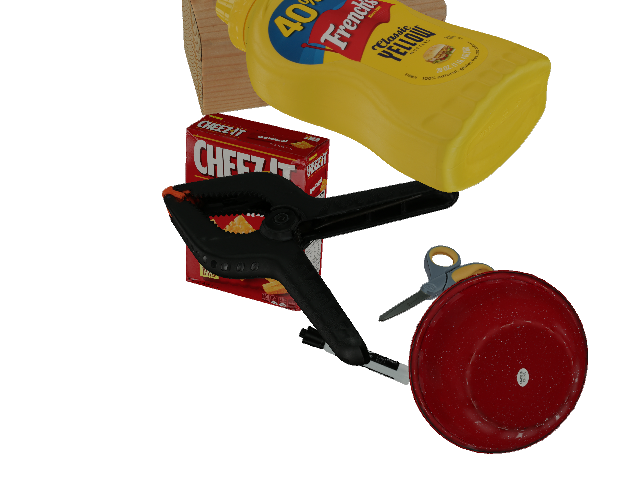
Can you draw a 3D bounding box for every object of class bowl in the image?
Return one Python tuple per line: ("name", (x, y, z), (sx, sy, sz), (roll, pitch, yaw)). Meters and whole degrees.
("bowl", (0.158, 0.108, 0.893), (0.162, 0.162, 0.055), (0, 6, -10))

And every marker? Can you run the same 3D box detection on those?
("marker", (0.035, 0.116, 1.083), (0.121, 0.020, 0.020), (22, 2, 6))

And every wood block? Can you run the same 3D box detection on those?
("wood block", (-0.008, -0.181, 0.910), (0.206, 0.090, 0.091), (-10, -35, -11))

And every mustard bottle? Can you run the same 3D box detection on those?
("mustard bottle", (0.018, -0.096, 0.570), (0.192, 0.058, 0.096), (29, 53, 29))

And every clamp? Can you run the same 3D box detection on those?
("clamp", (-0.015, -0.009, 0.760), (0.210, 0.036, 0.164), (22, 55, 27))

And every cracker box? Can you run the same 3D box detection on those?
("cracker box", (-0.081, -0.033, 1.305), (0.164, 0.214, 0.072), (15, 31, 20))

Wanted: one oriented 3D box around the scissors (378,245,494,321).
("scissors", (0.120, 0.047, 1.248), (0.201, 0.016, 0.096), (-11, 40, -35))
